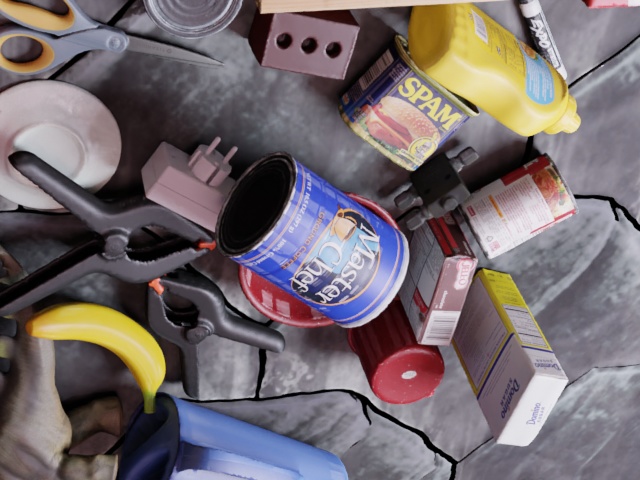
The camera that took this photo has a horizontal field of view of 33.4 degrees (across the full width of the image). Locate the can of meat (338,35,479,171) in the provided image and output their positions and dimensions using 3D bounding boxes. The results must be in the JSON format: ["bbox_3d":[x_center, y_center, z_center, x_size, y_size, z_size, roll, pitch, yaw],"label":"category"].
[{"bbox_3d":[0.078,-0.121,0.967,0.102,0.057,0.084,33,115,-31],"label":"can of meat"}]

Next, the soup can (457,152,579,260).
[{"bbox_3d":[0.194,-0.032,1.055,0.102,0.068,0.068,-29,128,7],"label":"soup can"}]

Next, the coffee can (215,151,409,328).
[{"bbox_3d":[-0.006,0.001,0.933,0.140,0.103,0.103,33,112,-31],"label":"coffee can"}]

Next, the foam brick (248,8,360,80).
[{"bbox_3d":[-0.014,-0.175,0.904,0.078,0.051,0.053,6,123,-19],"label":"foam brick"}]

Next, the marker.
[{"bbox_3d":[0.198,-0.193,0.969,0.020,0.020,0.121,-28,128,6],"label":"marker"}]

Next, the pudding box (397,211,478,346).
[{"bbox_3d":[0.115,0.036,1.071,0.039,0.090,0.114,4,125,-16],"label":"pudding box"}]

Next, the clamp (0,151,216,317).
[{"bbox_3d":[-0.200,0.006,0.978,0.209,0.036,0.165,7,119,-32],"label":"clamp"}]

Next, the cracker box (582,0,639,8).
[{"bbox_3d":[0.327,-0.289,0.901,0.213,0.072,0.164,-5,125,-10],"label":"cracker box"}]

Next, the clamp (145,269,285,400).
[{"bbox_3d":[-0.129,0.093,1.080,0.120,0.039,0.171,-40,122,9],"label":"clamp"}]

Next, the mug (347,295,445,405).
[{"bbox_3d":[0.088,0.126,1.134,0.093,0.081,0.117,-31,127,8],"label":"mug"}]

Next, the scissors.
[{"bbox_3d":[-0.188,-0.156,0.895,0.201,0.016,0.096,25,117,-29],"label":"scissors"}]

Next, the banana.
[{"bbox_3d":[-0.206,0.102,1.044,0.037,0.069,0.197,-9,144,30],"label":"banana"}]

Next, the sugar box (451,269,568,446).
[{"bbox_3d":[0.188,0.118,1.095,0.048,0.176,0.093,10,122,-21],"label":"sugar box"}]

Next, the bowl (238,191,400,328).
[{"bbox_3d":[-0.004,0.007,1.039,0.162,0.055,0.162,-7,127,-10],"label":"bowl"}]

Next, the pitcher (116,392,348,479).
[{"bbox_3d":[-0.084,0.257,1.151,0.242,0.149,0.145,22,112,-31],"label":"pitcher"}]

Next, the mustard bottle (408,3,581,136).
[{"bbox_3d":[0.164,-0.145,0.946,0.191,0.096,0.058,27,131,-31],"label":"mustard bottle"}]

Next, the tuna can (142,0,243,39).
[{"bbox_3d":[-0.105,-0.208,0.867,0.086,0.034,0.086,-7,127,-10],"label":"tuna can"}]

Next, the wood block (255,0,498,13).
[{"bbox_3d":[0.047,-0.243,0.848,0.206,0.090,0.091,-5,127,-12],"label":"wood block"}]
